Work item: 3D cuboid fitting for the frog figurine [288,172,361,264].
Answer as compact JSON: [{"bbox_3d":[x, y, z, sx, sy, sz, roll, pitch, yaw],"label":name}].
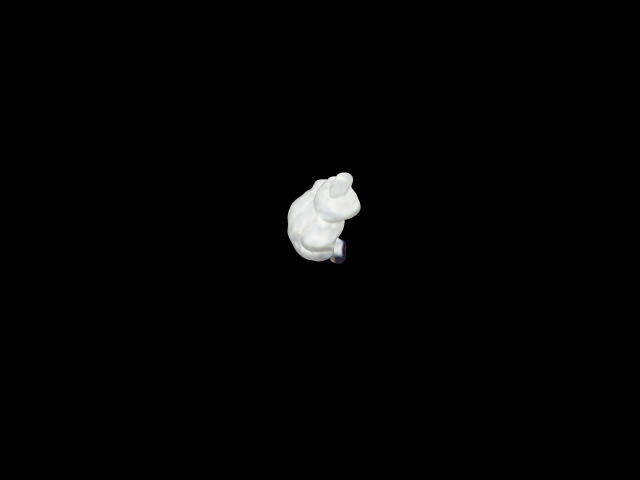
[{"bbox_3d":[0.003,-0.043,0.850,0.123,0.140,0.156,14,-24,6],"label":"frog figurine"}]
